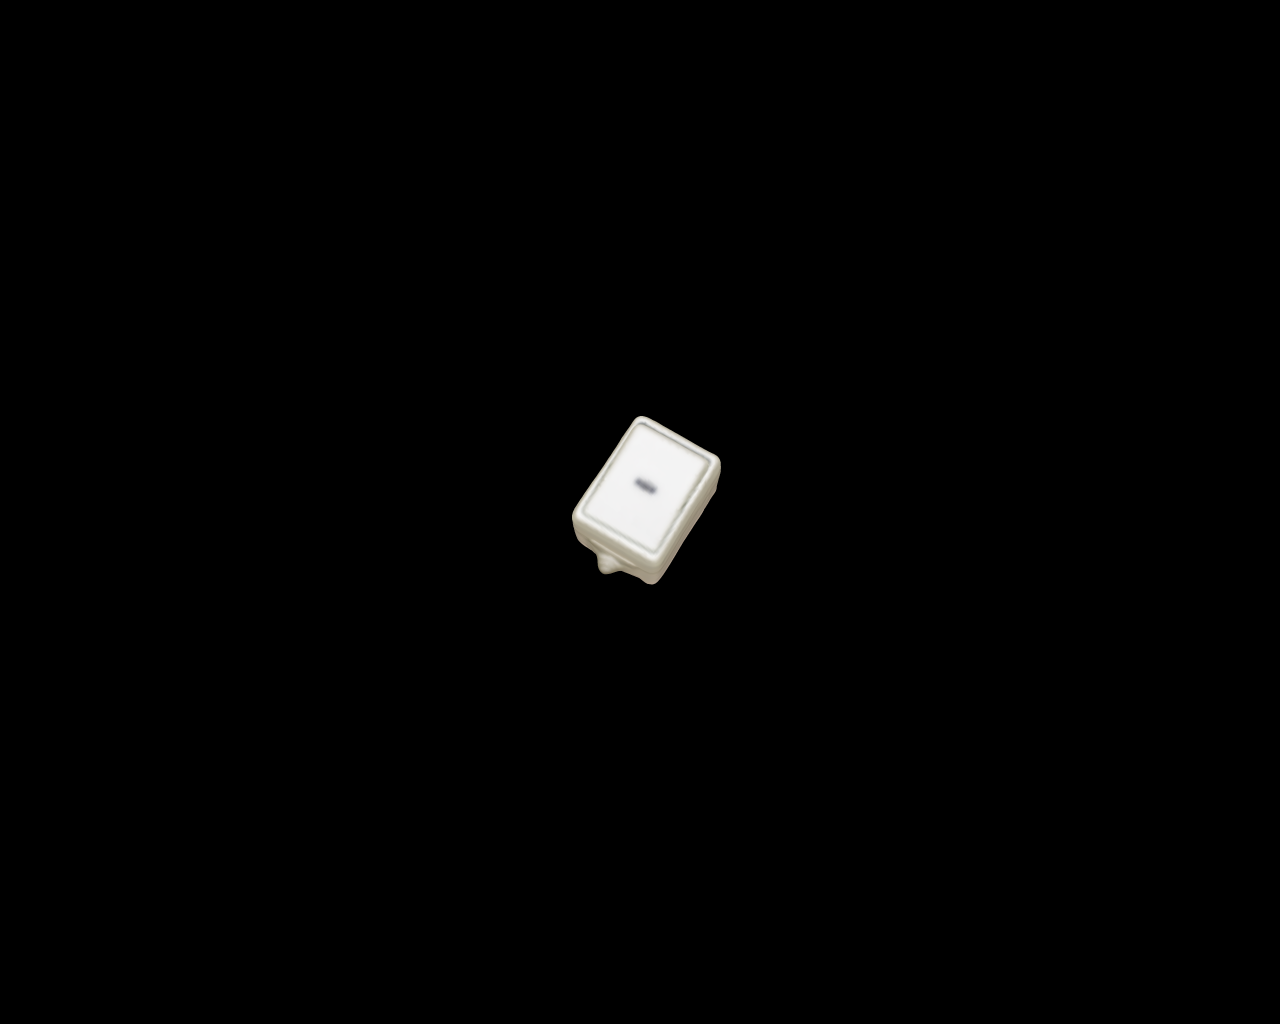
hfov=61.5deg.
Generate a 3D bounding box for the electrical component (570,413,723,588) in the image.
[{"bbox_3d":[0.001,-0.003,0.650,0.062,0.096,0.061,30,-15,9],"label":"electrical component"}]
